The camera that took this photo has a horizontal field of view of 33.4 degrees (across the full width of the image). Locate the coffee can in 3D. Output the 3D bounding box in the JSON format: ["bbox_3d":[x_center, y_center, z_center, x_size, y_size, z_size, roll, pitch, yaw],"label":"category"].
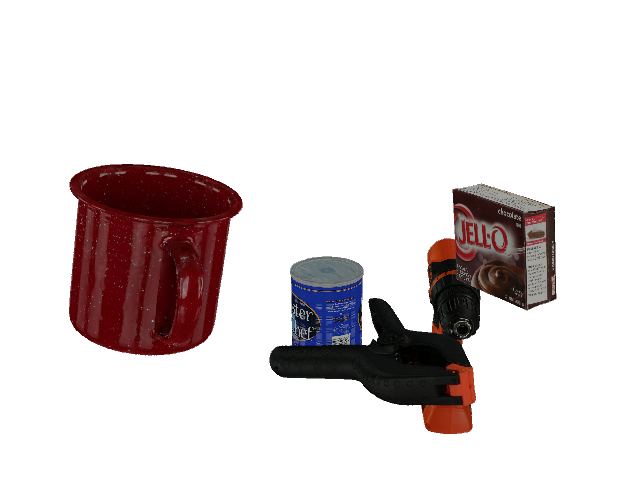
[{"bbox_3d":[0.009,0.105,1.510,0.103,0.140,0.103,0,20,0],"label":"coffee can"}]

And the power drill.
[{"bbox_3d":[0.142,0.112,1.153,0.057,0.188,0.184,3,24,2],"label":"power drill"}]

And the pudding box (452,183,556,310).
[{"bbox_3d":[0.164,0.003,0.962,0.039,0.090,0.114,-14,19,-26],"label":"pudding box"}]

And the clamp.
[{"bbox_3d":[0.042,0.091,0.807,0.120,0.039,0.172,-27,23,-23],"label":"clamp"}]

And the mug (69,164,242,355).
[{"bbox_3d":[-0.089,0.015,0.577,0.093,0.081,0.117,-1,22,-29],"label":"mug"}]
